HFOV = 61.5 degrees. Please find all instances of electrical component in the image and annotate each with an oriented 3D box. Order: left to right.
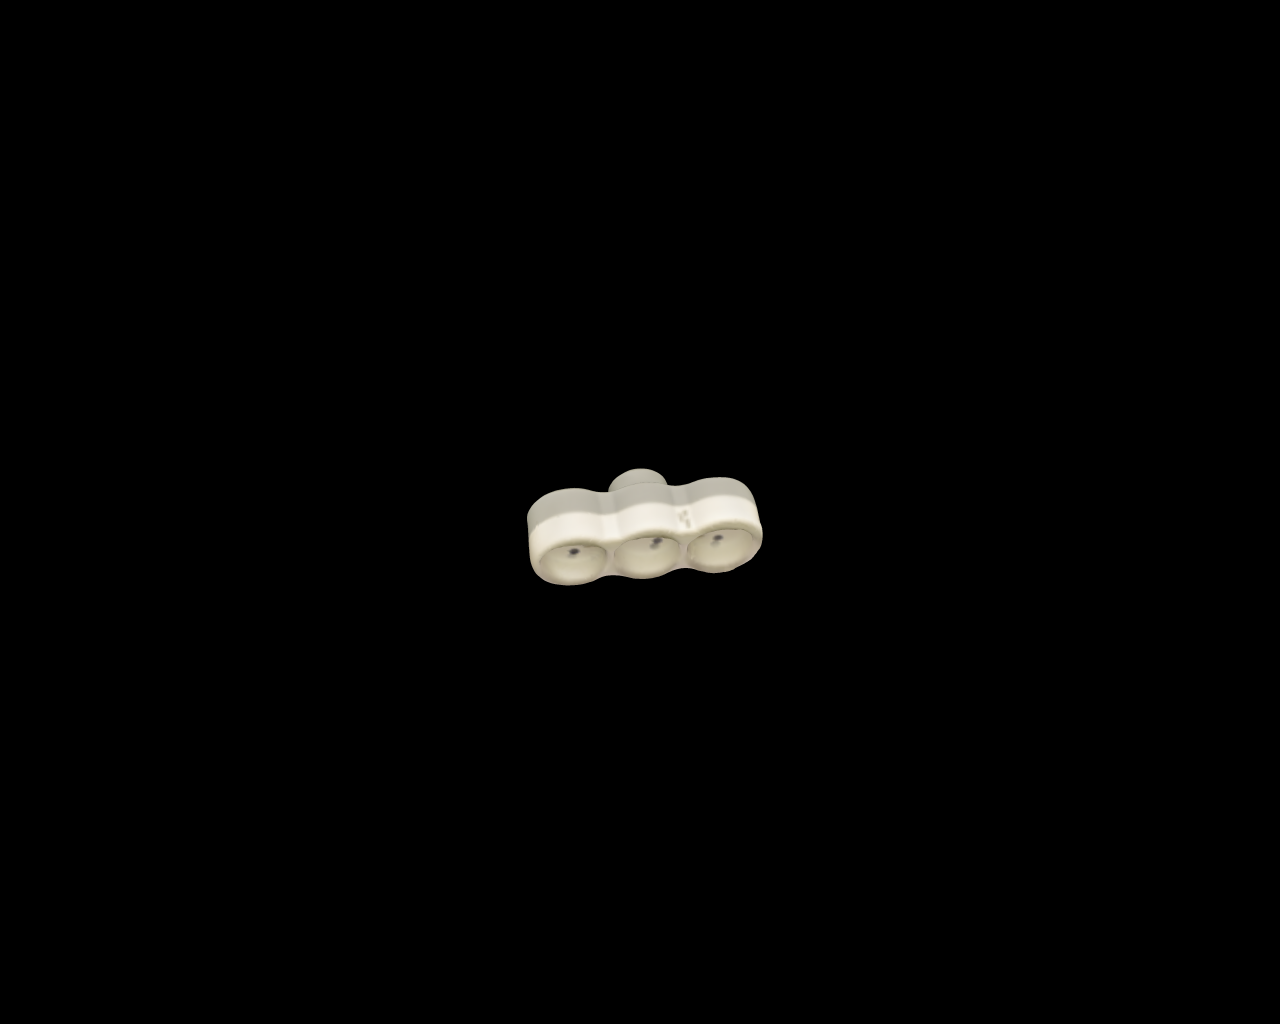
[{"bbox_3d":[0.001,-0.003,0.650,0.138,0.074,0.052,-5,-37,-4],"label":"electrical component"}]
